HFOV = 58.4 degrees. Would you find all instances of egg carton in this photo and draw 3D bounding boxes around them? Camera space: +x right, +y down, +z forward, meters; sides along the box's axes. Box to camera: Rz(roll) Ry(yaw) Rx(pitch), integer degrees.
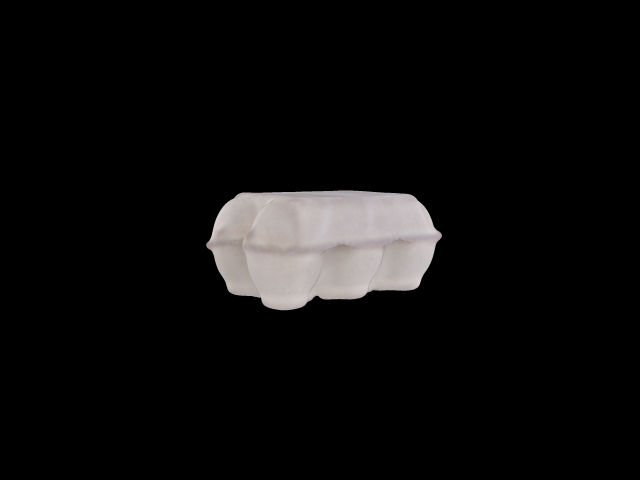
[{"bbox_3d":[0.004,0.001,0.400,0.151,0.069,0.107,-5,9,-36],"label":"egg carton"}]
